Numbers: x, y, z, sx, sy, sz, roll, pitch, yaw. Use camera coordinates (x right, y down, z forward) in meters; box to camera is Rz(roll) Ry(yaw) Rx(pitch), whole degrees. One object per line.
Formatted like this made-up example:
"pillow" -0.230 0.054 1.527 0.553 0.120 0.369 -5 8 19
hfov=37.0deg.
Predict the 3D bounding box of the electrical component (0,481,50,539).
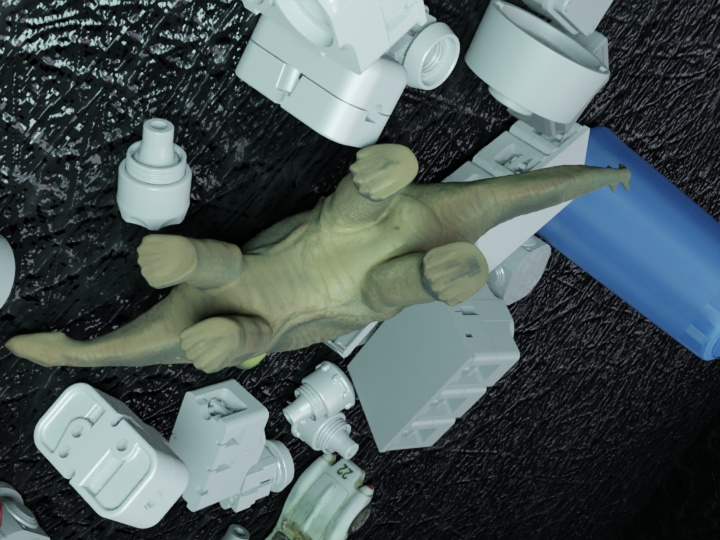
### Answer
"electrical component" -0.250 0.184 0.709 0.080 0.051 0.080 -37 148 -28

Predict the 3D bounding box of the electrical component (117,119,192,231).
"electrical component" -0.121 -0.058 0.635 0.043 0.043 0.062 -26 140 -41

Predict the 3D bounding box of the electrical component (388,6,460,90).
"electrical component" 0.035 -0.155 0.743 0.066 0.055 0.048 -43 151 -17

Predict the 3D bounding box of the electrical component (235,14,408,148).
"electrical component" -0.022 -0.123 0.653 0.054 0.095 0.059 1 121 -57

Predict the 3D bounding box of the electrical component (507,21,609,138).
"electrical component" 0.177 -0.171 0.933 0.096 0.061 0.061 -46 151 -12

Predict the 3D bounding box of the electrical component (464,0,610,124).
"electrical component" 0.133 -0.156 0.840 0.108 0.108 0.060 -6 134 -54

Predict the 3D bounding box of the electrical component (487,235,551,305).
"electrical component" 0.150 -0.008 1.089 0.080 0.051 0.080 -37 148 -28

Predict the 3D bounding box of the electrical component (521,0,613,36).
"electrical component" 0.176 -0.250 0.845 0.113 0.057 0.078 -58 151 11

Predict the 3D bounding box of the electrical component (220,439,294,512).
"electrical component" -0.092 0.176 0.944 0.055 0.048 0.066 -14 134 -39

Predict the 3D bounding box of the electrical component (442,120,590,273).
"electrical component" 0.133 -0.073 0.978 0.150 0.062 0.089 -39 149 -24

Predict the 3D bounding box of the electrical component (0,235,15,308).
"electrical component" -0.223 0.042 0.571 0.138 0.052 0.074 -64 152 0

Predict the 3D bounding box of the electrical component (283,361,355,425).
"electrical component" -0.039 0.114 0.955 0.062 0.048 0.048 -33 147 -20

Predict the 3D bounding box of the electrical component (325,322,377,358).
"electrical component" 0.000 0.000 0.858 0.121 0.079 0.063 -48 130 -9

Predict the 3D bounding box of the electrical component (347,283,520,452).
"electrical component" 0.062 0.077 0.911 0.062 0.089 0.150 1 143 -34

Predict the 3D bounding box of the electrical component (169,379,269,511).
"electrical component" -0.115 0.138 0.860 0.056 0.050 0.089 -12 132 -50

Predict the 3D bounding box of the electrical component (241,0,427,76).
"electrical component" -0.037 -0.193 0.540 0.060 0.105 0.186 -45 151 -14

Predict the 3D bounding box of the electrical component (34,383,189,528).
"electrical component" -0.164 0.126 0.724 0.053 0.095 0.059 -50 152 -5

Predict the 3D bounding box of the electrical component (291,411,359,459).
"electrical component" -0.029 0.148 0.987 0.048 0.062 0.048 -37 148 -28
